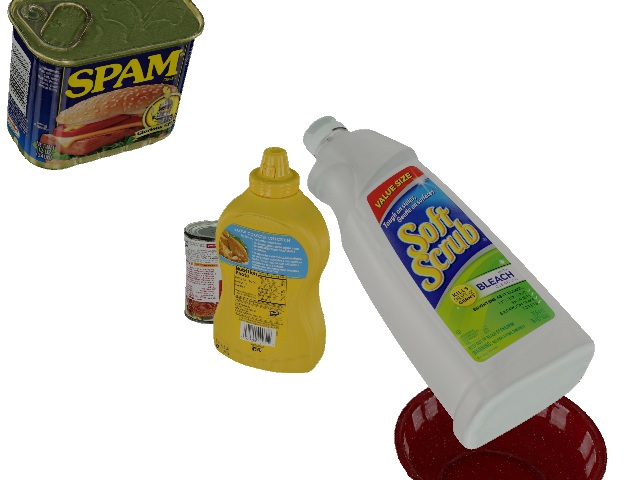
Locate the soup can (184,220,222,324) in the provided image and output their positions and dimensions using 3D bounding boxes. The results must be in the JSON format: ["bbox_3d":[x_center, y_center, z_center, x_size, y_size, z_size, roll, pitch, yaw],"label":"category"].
[{"bbox_3d":[-0.120,0.035,1.204,0.068,0.102,0.068,1,18,-1],"label":"soup can"}]

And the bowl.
[{"bbox_3d":[0.137,0.175,0.832,0.162,0.055,0.162,0,32,0],"label":"bowl"}]

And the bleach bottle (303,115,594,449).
[{"bbox_3d":[0.061,0.010,0.702,0.102,0.251,0.068,-25,-32,-23],"label":"bleach bottle"}]

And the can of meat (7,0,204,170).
[{"bbox_3d":[-0.123,-0.093,0.596,0.101,0.057,0.084,-19,-31,-33],"label":"can of meat"}]

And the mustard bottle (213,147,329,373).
[{"bbox_3d":[-0.041,0.014,0.891,0.096,0.192,0.058,13,28,19],"label":"mustard bottle"}]
